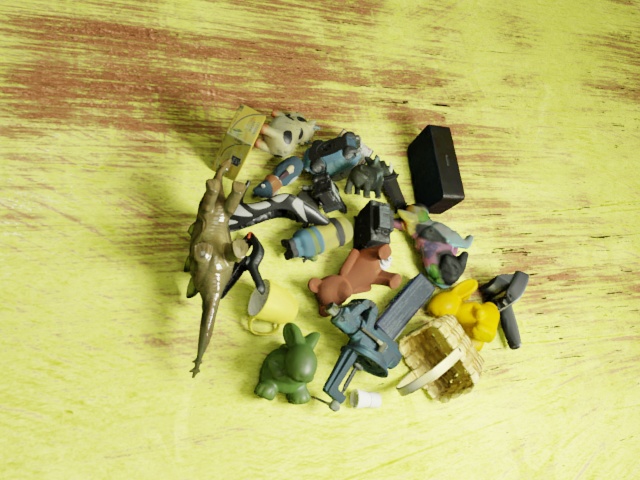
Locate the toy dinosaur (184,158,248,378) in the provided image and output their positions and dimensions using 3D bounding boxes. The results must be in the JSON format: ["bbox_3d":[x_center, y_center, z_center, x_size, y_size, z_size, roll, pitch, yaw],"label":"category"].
[{"bbox_3d":[-0.225,0.039,1.119,0.105,0.198,0.471,13,64,-19],"label":"toy dinosaur"}]

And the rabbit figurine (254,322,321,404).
[{"bbox_3d":[-0.045,0.259,1.118,0.121,0.170,0.159,24,62,-14],"label":"rabbit figurine"}]

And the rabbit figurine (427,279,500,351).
[{"bbox_3d":[0.362,0.178,1.365,0.173,0.121,0.162,20,67,7],"label":"rabbit figurine"}]

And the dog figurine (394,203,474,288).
[{"bbox_3d":[0.274,0.004,1.407,0.219,0.108,0.191,27,63,-6],"label":"dog figurine"}]

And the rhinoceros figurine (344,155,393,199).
[{"bbox_3d":[0.126,-0.163,1.373,0.190,0.073,0.112,-23,121,-61],"label":"rhinoceros figurine"}]

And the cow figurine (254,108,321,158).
[{"bbox_3d":[-0.077,-0.272,1.363,0.127,0.085,0.195,30,36,-6],"label":"cow figurine"}]

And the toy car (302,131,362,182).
[{"bbox_3d":[0.042,-0.206,1.390,0.109,0.162,0.102,-91,158,-43],"label":"toy car"}]

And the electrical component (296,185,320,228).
[{"bbox_3d":[-0.040,-0.089,1.343,0.078,0.045,0.102,34,60,-5],"label":"electrical component"}]

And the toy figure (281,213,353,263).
[{"bbox_3d":[-0.002,0.000,1.295,0.180,0.082,0.089,-21,34,-33],"label":"toy figure"}]

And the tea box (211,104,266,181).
[{"bbox_3d":[-0.193,-0.226,1.263,0.068,0.169,0.098,26,61,-10],"label":"tea box"}]

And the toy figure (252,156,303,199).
[{"bbox_3d":[-0.104,-0.150,1.329,0.058,0.064,0.154,37,62,13],"label":"toy figure"}]

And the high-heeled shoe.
[{"bbox_3d":[-0.113,-0.041,1.252,0.249,0.086,0.145,24,81,1],"label":"high-heeled shoe"}]

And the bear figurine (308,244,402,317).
[{"bbox_3d":[0.078,0.097,1.268,0.196,0.132,0.120,-33,111,-37],"label":"bear figurine"}]

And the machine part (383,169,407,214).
[{"bbox_3d":[0.197,-0.141,1.473,0.084,0.039,0.139,-12,72,-32],"label":"machine part"}]

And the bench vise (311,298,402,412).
[{"bbox_3d":[0.071,0.253,1.178,0.223,0.129,0.240,47,63,-29],"label":"bench vise"}]

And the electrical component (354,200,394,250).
[{"bbox_3d":[0.134,-0.032,1.342,0.058,0.134,0.115,9,63,-20],"label":"electrical component"}]

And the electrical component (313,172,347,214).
[{"bbox_3d":[0.026,-0.108,1.366,0.048,0.119,0.075,-17,53,15],"label":"electrical component"}]

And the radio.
[{"bbox_3d":[0.316,-0.190,1.490,0.073,0.131,0.229,4,66,-22],"label":"radio"}]

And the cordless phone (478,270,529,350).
[{"bbox_3d":[0.498,0.185,1.396,0.089,0.146,0.184,-4,67,-16],"label":"cordless phone"}]

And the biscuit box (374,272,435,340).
[{"bbox_3d":[0.204,0.168,1.329,0.063,0.059,0.203,47,59,2],"label":"biscuit box"}]
